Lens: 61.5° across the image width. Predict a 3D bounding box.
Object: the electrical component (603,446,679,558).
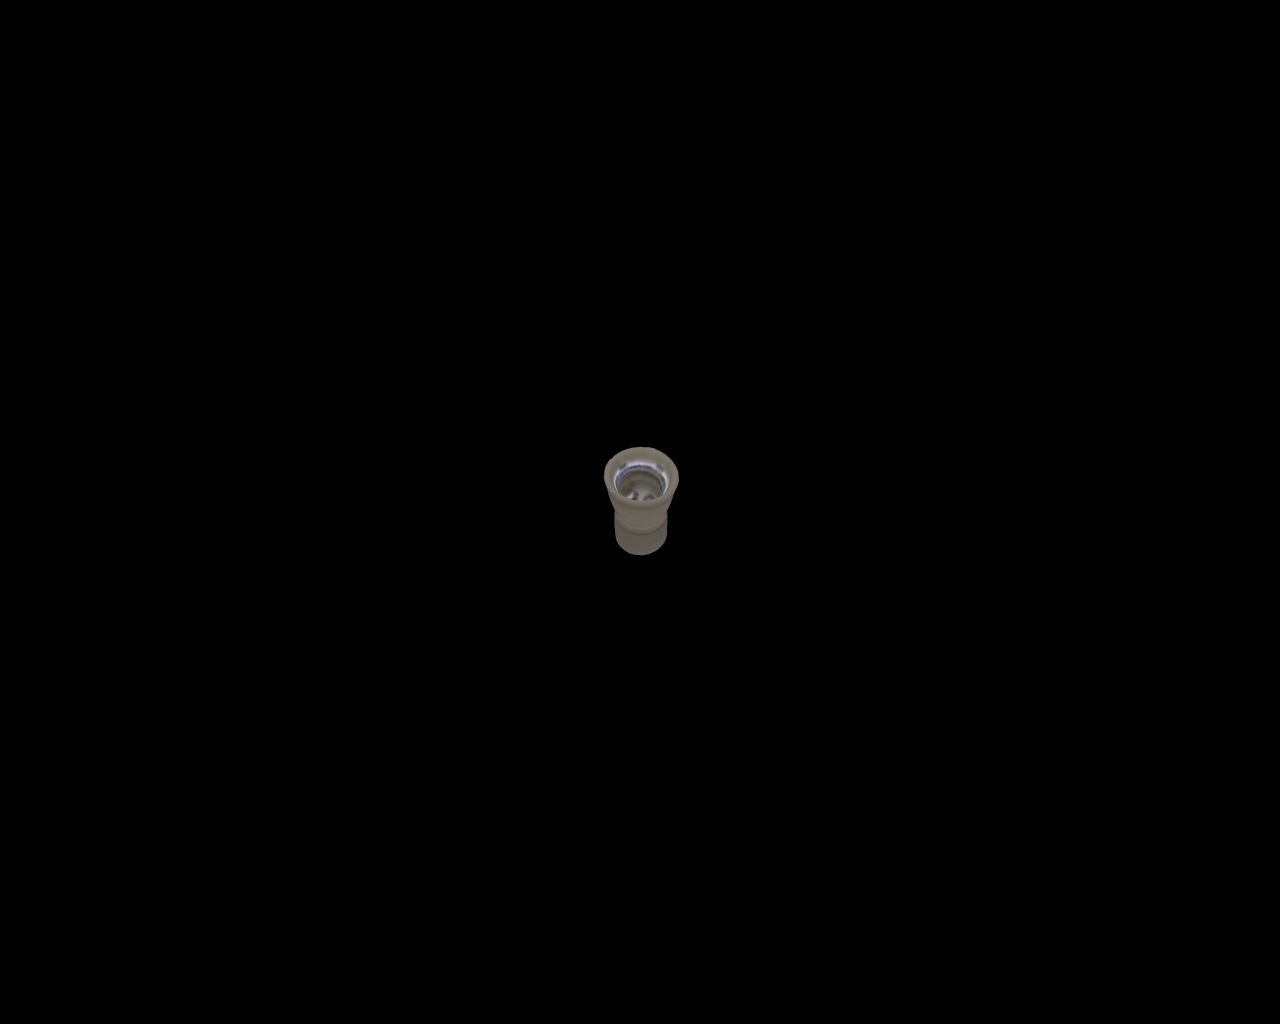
[{"bbox_3d":[0.001,-0.003,0.650,0.044,0.044,0.065,0,-38,0],"label":"electrical component"}]
